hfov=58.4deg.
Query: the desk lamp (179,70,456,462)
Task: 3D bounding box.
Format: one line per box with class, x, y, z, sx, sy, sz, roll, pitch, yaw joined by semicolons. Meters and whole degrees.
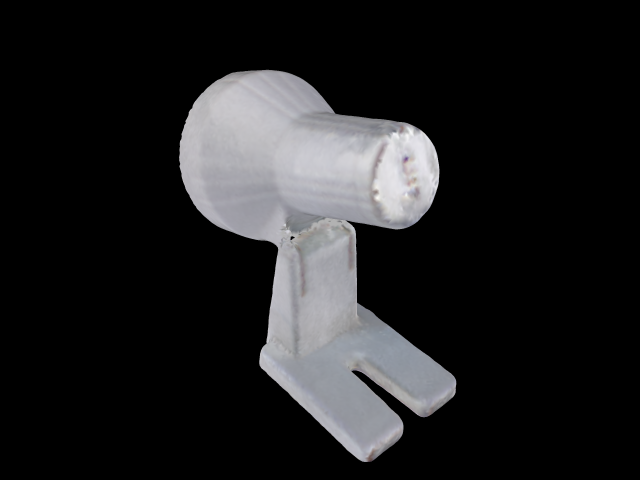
desk lamp;0.004;0.001;0.400;0.118;0.214;0.202;-27;44;-32
